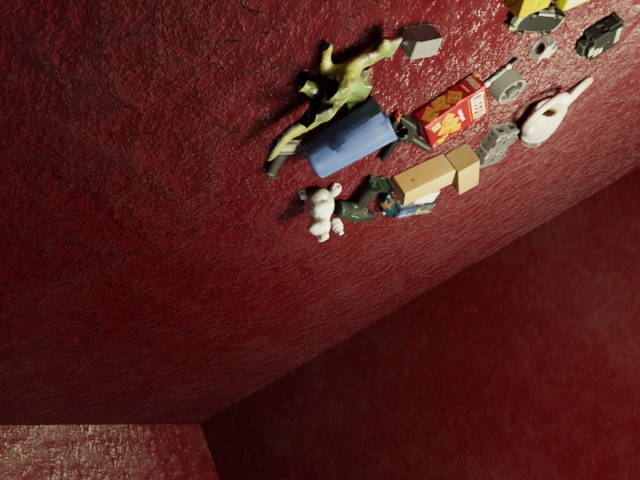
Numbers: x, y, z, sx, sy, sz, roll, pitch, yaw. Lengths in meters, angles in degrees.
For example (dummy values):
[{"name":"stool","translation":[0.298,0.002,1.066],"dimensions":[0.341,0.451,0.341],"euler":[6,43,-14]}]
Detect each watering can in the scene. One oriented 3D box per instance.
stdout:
[{"name":"watering can","translation":[0.865,-0.470,1.917],"dimensions":[0.351,0.105,0.219],"euler":[-31,158,-21]}]

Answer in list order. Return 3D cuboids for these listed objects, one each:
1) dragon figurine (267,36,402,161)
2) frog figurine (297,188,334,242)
[{"name":"dragon figurine","translation":[0.044,-0.345,1.260],"dimensions":[0.244,0.123,0.403],"euler":[-11,152,-50]},{"name":"frog figurine","translation":[0.005,-0.082,1.636],"dimensions":[0.123,0.162,0.134],"euler":[-21,154,-20]}]
